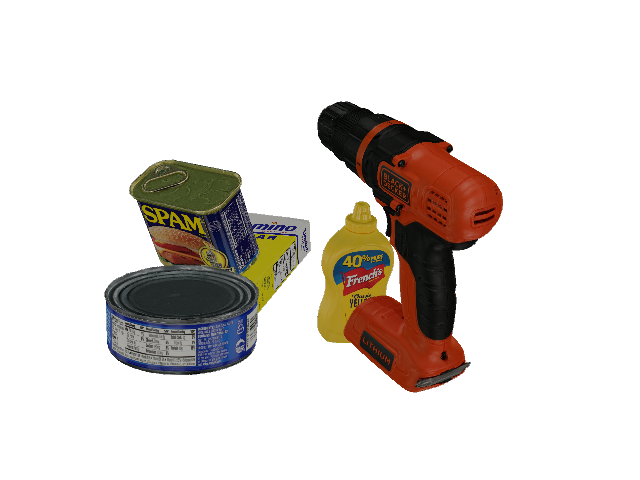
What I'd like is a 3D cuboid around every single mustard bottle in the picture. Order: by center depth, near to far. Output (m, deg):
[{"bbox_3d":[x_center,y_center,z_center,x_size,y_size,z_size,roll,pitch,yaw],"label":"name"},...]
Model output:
[{"bbox_3d":[0.049,0.040,1.406,0.096,0.192,0.058,-4,25,-16],"label":"mustard bottle"}]

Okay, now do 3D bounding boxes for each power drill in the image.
[{"bbox_3d":[0.055,0.003,0.791,0.057,0.188,0.185,-18,35,-26],"label":"power drill"}]

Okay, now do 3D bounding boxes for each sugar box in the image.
[{"bbox_3d":[-0.082,0.024,1.141,0.093,0.048,0.176,7,29,17],"label":"sugar box"}]

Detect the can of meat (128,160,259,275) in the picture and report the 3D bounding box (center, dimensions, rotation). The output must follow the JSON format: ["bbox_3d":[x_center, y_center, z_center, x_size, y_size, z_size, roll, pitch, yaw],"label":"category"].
[{"bbox_3d":[-0.109,-0.017,0.944,0.102,0.084,0.057,13,46,31],"label":"can of meat"}]

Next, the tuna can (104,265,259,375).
[{"bbox_3d":[-0.077,0.044,0.600,0.086,0.034,0.086,2,18,-1],"label":"tuna can"}]
